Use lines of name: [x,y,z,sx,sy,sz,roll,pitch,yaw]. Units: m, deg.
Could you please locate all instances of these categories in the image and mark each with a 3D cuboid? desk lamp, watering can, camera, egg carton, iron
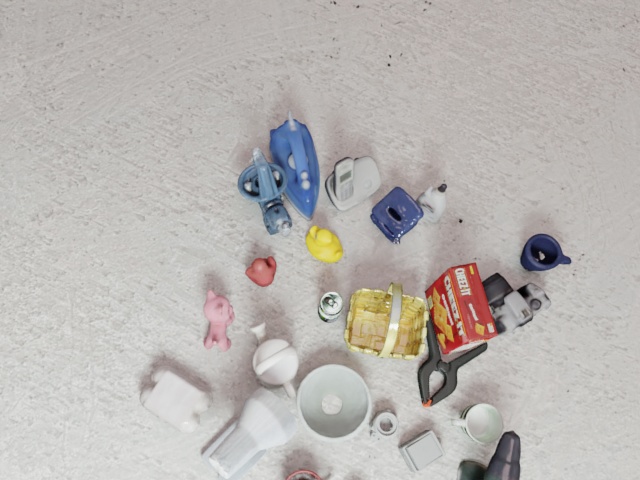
desk lamp: [-0.148,0.412,1.175,0.118,0.213,0.203,44,74,11]
watering can: [-0.101,0.259,1.241,0.172,0.194,0.101,39,73,9]
camera: [0.458,0.138,1.373,0.143,0.101,0.136,-30,76,-13]
egg carton: [-0.317,0.351,1.260,0.150,0.069,0.107,30,72,6]
iron: [-0.052,-0.189,1.425,0.119,0.141,0.258,-13,73,-8]

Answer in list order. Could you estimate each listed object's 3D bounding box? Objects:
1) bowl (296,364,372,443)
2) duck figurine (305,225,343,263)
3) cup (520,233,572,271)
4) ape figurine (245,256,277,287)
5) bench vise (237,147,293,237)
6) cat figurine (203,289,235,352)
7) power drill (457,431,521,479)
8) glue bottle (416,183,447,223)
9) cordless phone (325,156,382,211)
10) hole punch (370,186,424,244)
bowl: [0.028,0.365,1.278,0.167,0.075,0.167,1,71,-4]
duck figurine: [0.013,0.005,1.393,0.104,0.086,0.077,41,73,10]
cup: [0.548,0.044,1.414,0.117,0.095,0.092,18,71,2]
ape figurine: [-0.139,0.069,1.357,0.078,0.092,0.076,-9,72,-7]
bench vise: [-0.112,-0.120,1.355,0.122,0.220,0.207,-41,78,-15]
cat figurine: [-0.232,0.181,1.298,0.067,0.118,0.128,4,71,-3]
power drill: [0.346,0.511,1.181,0.075,0.208,0.230,14,71,1]
glue bottle: [0.281,-0.100,1.402,0.078,0.173,0.037,35,73,8]
cordless phone: [0.086,-0.161,1.402,0.148,0.185,0.094,-34,77,-14]
hole punch: [0.191,-0.061,1.426,0.101,0.091,0.108,-39,78,-15]
